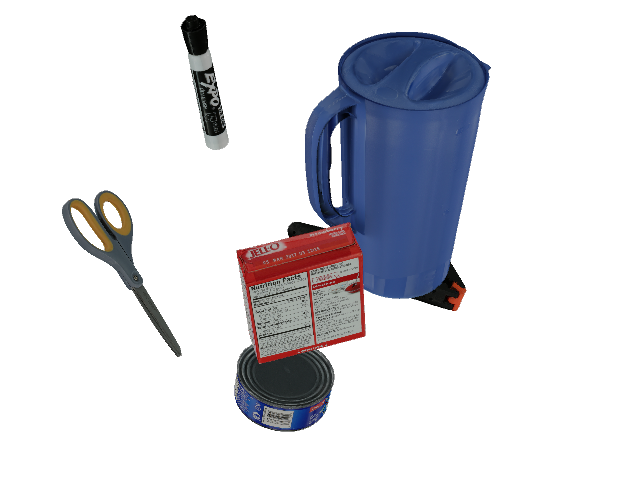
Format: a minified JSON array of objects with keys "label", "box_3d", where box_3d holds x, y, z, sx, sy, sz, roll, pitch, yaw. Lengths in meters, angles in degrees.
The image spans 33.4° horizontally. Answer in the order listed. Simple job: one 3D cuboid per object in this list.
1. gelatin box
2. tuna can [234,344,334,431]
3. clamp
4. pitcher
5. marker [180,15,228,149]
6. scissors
[{"label":"gelatin box","box_3d":[-0.011,0.033,0.666,0.073,0.030,0.089,-14,-40,-8]},{"label":"tuna can","box_3d":[-0.032,0.126,0.935,0.086,0.034,0.086,7,36,-5]},{"label":"clamp","box_3d":[0.074,0.015,1.246,0.164,0.036,0.210,-23,52,-40]},{"label":"pitcher","box_3d":[0.070,-0.061,1.009,0.149,0.243,0.145,9,40,9]},{"label":"marker","box_3d":[-0.088,-0.120,0.820,0.020,0.020,0.121,0,-43,7]},{"label":"scissors","box_3d":[-0.201,0.026,1.158,0.016,0.201,0.096,-28,21,32]}]
